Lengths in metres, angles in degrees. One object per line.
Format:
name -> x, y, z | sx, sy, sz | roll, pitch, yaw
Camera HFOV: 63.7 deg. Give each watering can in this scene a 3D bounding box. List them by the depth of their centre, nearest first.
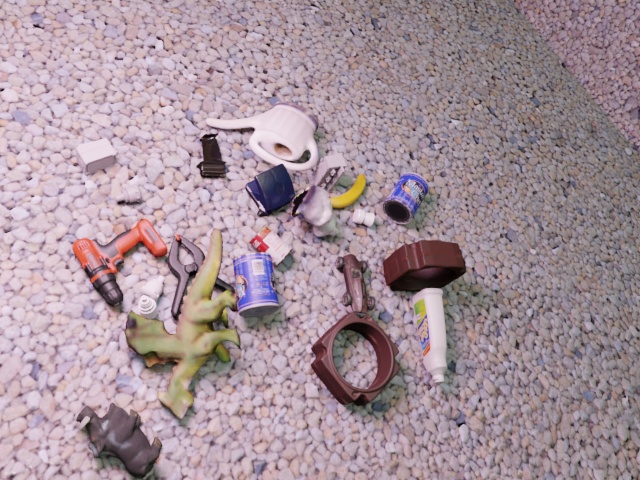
watering can -> -0.147, -0.336, 1.555 | 0.348, 0.229, 0.102 | 28, -34, 0

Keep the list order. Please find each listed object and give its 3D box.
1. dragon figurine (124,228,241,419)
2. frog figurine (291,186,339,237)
dragon figurine -> -0.316, 0.188, 1.172 | 0.243, 0.412, 0.121 | -7, -6, -23
frog figurine -> 0.004, -0.074, 1.460 | 0.158, 0.122, 0.139 | 34, 4, -20
